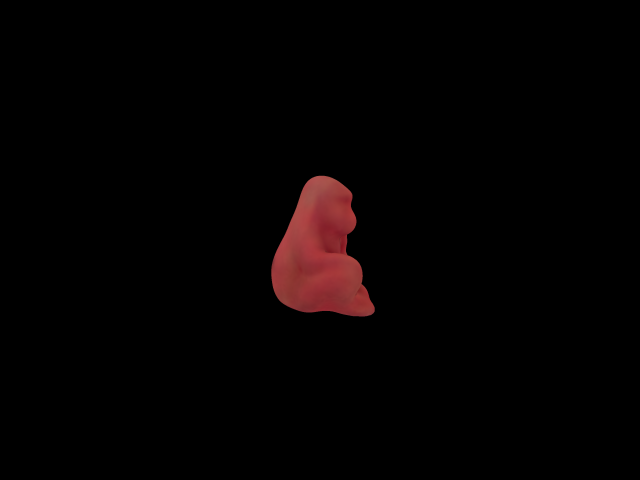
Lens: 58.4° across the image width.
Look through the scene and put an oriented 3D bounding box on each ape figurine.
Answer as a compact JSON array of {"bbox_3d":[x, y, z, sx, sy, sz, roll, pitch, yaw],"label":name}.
[{"bbox_3d":[0.004,0.001,0.400,0.076,0.092,0.078,4,15,14],"label":"ape figurine"}]
